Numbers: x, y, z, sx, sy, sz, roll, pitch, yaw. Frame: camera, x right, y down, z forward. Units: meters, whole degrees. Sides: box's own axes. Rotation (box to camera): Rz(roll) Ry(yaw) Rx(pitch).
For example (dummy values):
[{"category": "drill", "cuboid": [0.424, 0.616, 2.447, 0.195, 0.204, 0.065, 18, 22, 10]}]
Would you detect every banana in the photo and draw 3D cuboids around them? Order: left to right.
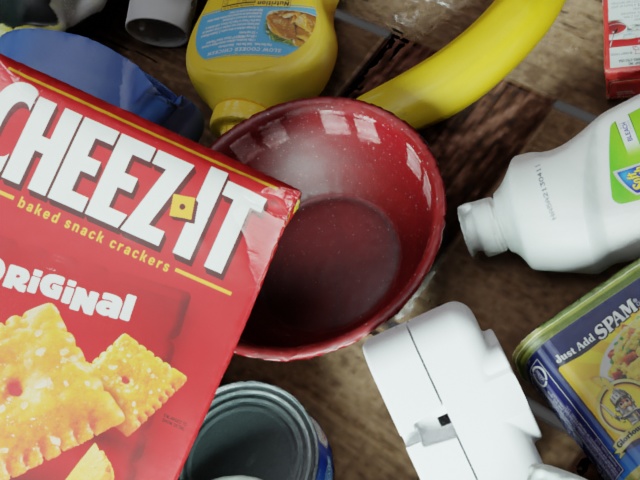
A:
[{"category": "banana", "cuboid": [0.088, -0.117, 0.638, 0.198, 0.037, 0.070, -35, 57, -1]}]

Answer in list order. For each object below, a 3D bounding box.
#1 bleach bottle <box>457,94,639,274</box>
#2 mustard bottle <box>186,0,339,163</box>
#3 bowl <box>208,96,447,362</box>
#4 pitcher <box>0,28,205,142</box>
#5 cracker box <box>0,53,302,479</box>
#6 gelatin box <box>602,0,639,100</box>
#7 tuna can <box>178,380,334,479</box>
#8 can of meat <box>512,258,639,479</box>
[{"category": "bleach bottle", "cuboid": [0.193, -0.047, 0.547, 0.251, 0.068, 0.102, -18, 50, 13]}, {"category": "mustard bottle", "cuboid": [-0.034, -0.131, 0.676, 0.096, 0.058, 0.191, 2, 64, 19]}, {"category": "bowl", "cuboid": [-0.004, 0.001, 0.596, 0.162, 0.055, 0.162, -9, 61, 15]}, {"category": "pitcher", "cuboid": [-0.171, 0.014, 0.617, 0.145, 0.149, 0.242, 16, 72, 5]}, {"category": "cracker box", "cuboid": [-0.125, 0.043, 0.504, 0.164, 0.072, 0.213, 24, 78, -5]}, {"category": "gelatin box", "cuboid": [0.199, -0.124, 0.607, 0.073, 0.030, 0.089, -3, 61, 17]}, {"category": "tuna can", "cuboid": [-0.037, 0.119, 0.557, 0.086, 0.033, 0.086, -9, 60, 15]}, {"category": "can of meat", "cuboid": [0.158, 0.063, 0.505, 0.102, 0.057, 0.084, -34, 59, -1]}]
